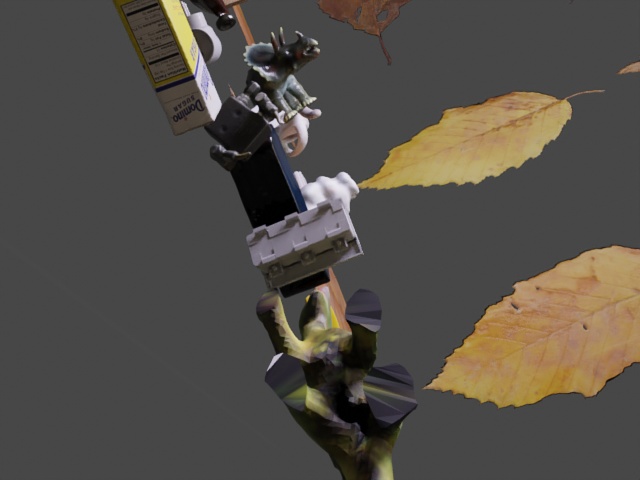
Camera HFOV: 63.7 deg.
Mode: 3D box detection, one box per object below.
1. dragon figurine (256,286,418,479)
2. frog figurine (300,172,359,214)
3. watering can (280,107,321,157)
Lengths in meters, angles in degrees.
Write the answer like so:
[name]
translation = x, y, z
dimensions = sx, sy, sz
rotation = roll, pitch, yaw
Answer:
[dragon figurine]
translation = 0.029, 0.192, 0.517
dimensions = 0.237, 0.122, 0.420
rotation = 78, -2, -45
[frog figurine]
translation = 0.003, -0.048, 0.953
dimensions = 0.125, 0.159, 0.135
rotation = -104, 173, -58
[watering can]
translation = -0.086, -0.373, 1.492
dimensions = 0.225, 0.105, 0.344
rotation = 67, -21, 5
